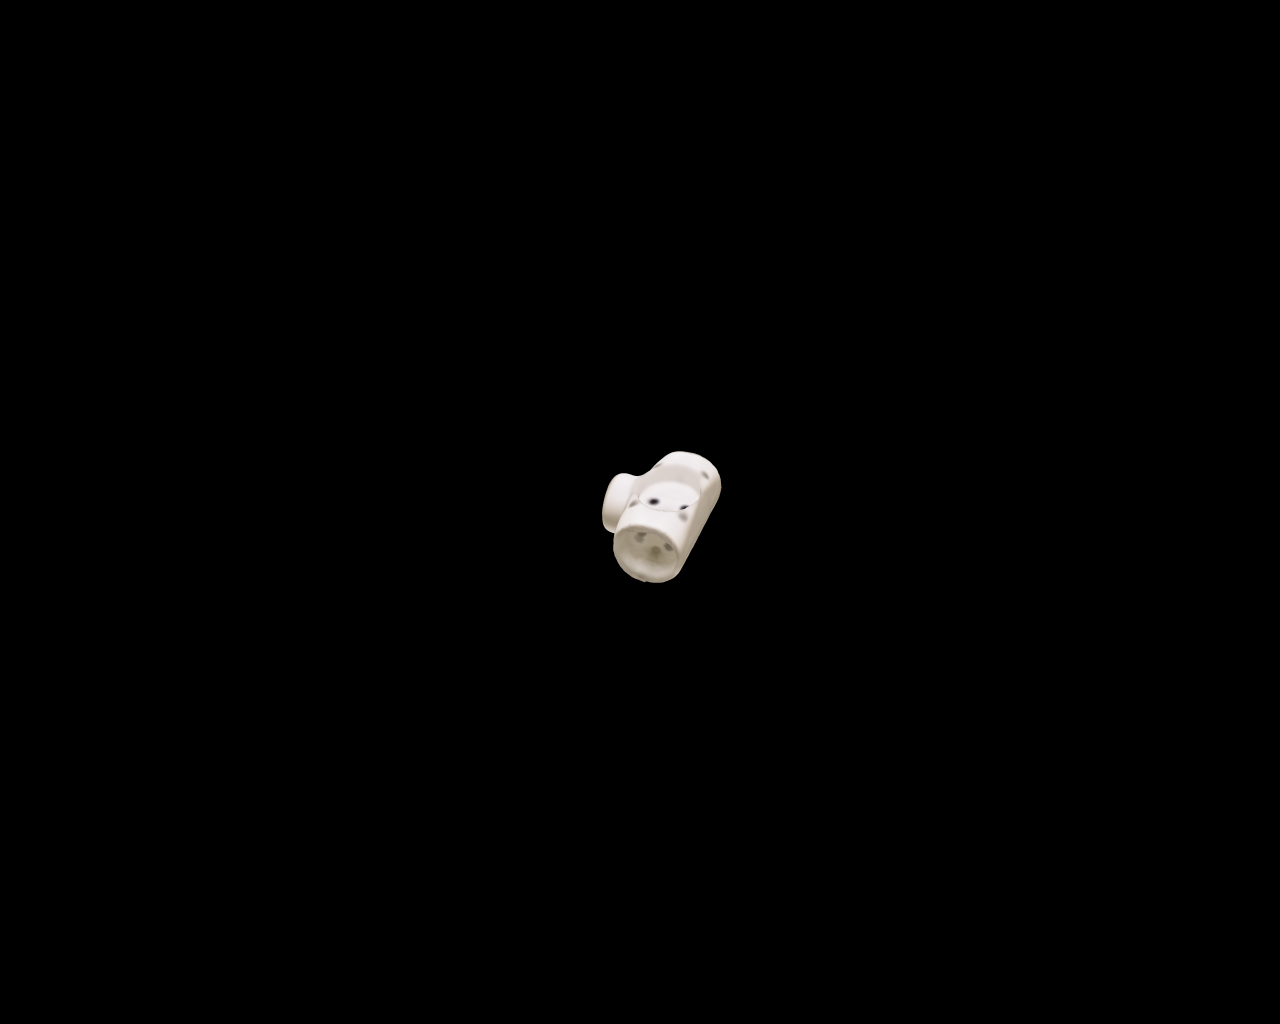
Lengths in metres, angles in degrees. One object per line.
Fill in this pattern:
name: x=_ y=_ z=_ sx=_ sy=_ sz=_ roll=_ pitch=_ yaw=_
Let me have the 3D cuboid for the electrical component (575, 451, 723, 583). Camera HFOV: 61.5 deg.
electrical component: x=0.001 y=-0.003 z=0.650 sx=0.079 sy=0.044 sz=0.077 roll=14 pitch=42 yaw=16
